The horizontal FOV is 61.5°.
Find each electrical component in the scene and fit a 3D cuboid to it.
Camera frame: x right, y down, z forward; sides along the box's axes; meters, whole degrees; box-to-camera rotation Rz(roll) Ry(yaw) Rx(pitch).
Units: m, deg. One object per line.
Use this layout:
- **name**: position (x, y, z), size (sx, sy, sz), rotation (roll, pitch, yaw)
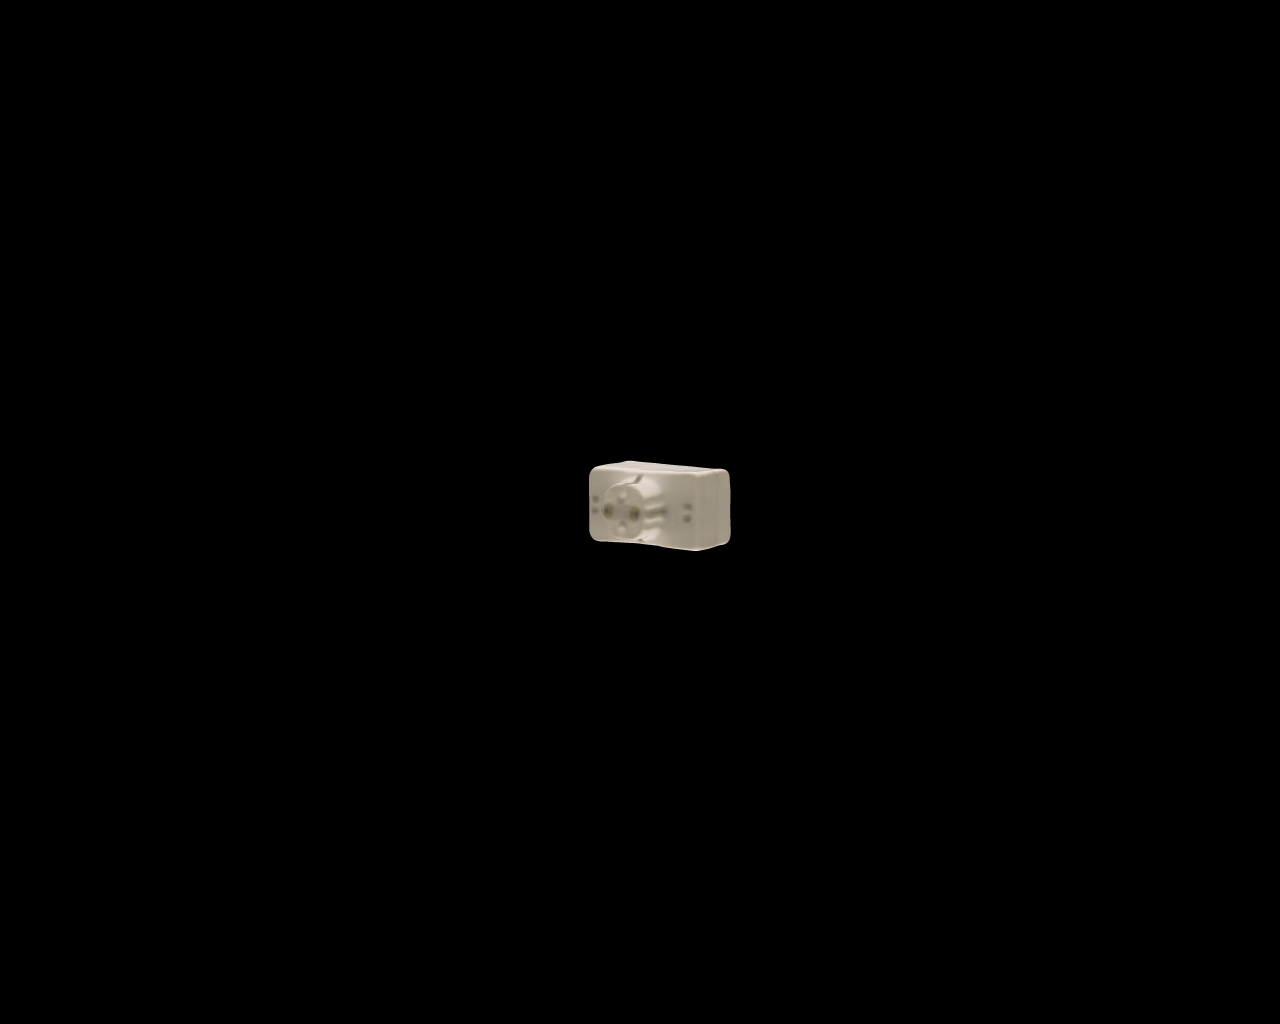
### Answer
- **electrical component**: position (0.001, -0.003, 0.650), size (0.083, 0.047, 0.076), rotation (6, 10, 36)
